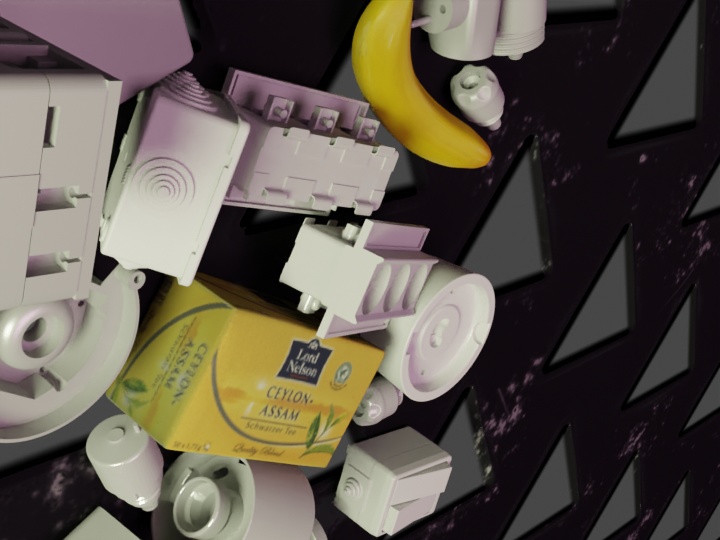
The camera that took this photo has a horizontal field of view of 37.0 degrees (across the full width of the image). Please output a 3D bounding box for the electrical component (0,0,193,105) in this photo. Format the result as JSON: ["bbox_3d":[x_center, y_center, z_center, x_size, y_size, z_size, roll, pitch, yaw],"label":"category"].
[{"bbox_3d":[-0.135,-0.122,0.501,0.100,0.048,0.099,-38,140,-27],"label":"electrical component"}]

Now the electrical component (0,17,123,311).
[{"bbox_3d":[-0.169,-0.055,0.419,0.062,0.150,0.089,-12,123,-48],"label":"electrical component"}]

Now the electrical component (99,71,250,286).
[{"bbox_3d":[-0.099,-0.051,0.557,0.048,0.099,0.099,18,103,-19],"label":"electrical component"}]

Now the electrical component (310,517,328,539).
[{"bbox_3d":[-0.058,0.221,0.846,0.055,0.048,0.066,-19,129,-33],"label":"electrical component"}]

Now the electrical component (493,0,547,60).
[{"bbox_3d":[0.110,-0.186,0.760,0.043,0.043,0.081,-36,139,-30],"label":"electrical component"}]

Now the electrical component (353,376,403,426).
[{"bbox_3d":[0.018,0.101,0.862,0.061,0.035,0.035,-19,128,-47],"label":"electrical component"}]

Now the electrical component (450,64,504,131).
[{"bbox_3d":[0.090,-0.122,0.790,0.035,0.035,0.061,-55,147,-7],"label":"electrical component"}]

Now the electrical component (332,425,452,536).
[{"bbox_3d":[0.026,0.180,0.905,0.096,0.061,0.061,-8,121,-48],"label":"electrical component"}]

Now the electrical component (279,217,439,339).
[{"bbox_3d":[0.000,0.000,0.719,0.078,0.063,0.121,-67,162,8],"label":"electrical component"}]

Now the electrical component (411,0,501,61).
[{"bbox_3d":[0.060,-0.177,0.705,0.079,0.043,0.077,-26,133,-38],"label":"electrical component"}]

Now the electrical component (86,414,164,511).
[{"bbox_3d":[-0.143,0.125,0.676,0.040,0.040,0.078,-39,140,-26],"label":"electrical component"}]

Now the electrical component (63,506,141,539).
[{"bbox_3d":[-0.153,0.218,0.699,0.057,0.078,0.113,-44,142,-26],"label":"electrical component"}]

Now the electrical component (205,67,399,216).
[{"bbox_3d":[-0.037,-0.069,0.647,0.121,0.063,0.078,3,112,-52],"label":"electrical component"}]

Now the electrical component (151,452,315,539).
[{"bbox_3d":[-0.089,0.164,0.723,0.064,0.099,0.099,33,88,-49],"label":"electrical component"}]

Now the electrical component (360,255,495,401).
[{"bbox_3d":[0.047,0.040,0.830,0.108,0.060,0.108,-30,135,-35],"label":"electrical component"}]
